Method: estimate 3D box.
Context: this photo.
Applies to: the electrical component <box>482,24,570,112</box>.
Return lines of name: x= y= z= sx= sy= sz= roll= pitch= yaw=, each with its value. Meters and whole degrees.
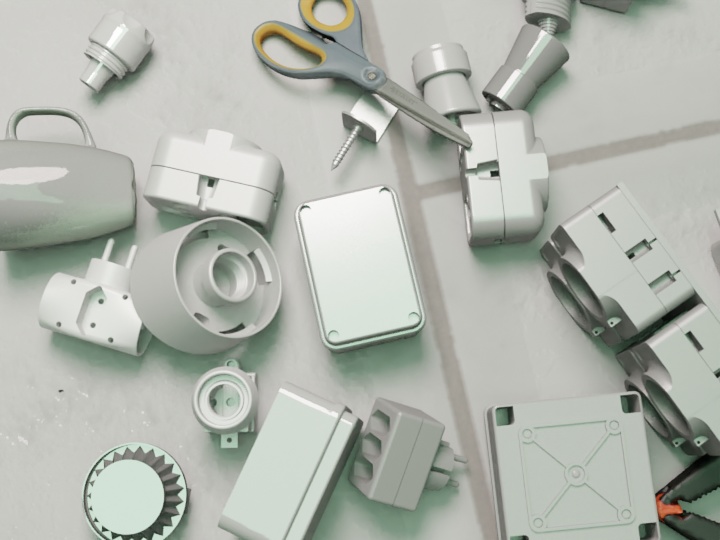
electrical component: x=0.125 y=-0.150 z=0.828 sx=0.044 sy=0.044 sz=0.065 roll=36 pitch=88 yaw=7

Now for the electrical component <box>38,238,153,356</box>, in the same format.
electrical component: x=-0.189 y=0.016 z=0.805 sx=0.077 sy=0.043 sz=0.079 roll=16 pitch=81 yaw=4

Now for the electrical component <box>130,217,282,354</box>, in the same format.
electrical component: x=-0.109 y=0.011 z=0.787 sx=0.099 sy=0.064 sz=0.099 roll=13 pitch=68 yaw=-35

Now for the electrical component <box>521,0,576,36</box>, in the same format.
electrical component: x=0.148 y=-0.221 z=0.838 sx=0.043 sy=0.043 sz=0.081 roll=4 pitch=80 yaw=2

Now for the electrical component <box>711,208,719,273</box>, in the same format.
electrical component: x=0.290 y=-0.010 z=0.789 sx=0.042 sy=0.064 sz=0.081 roll=-17 pitch=80 yaw=-1

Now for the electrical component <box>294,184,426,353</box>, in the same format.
electrical component: x=0.000 y=0.000 z=0.796 sx=0.078 sy=0.057 sz=0.113 roll=-13 pitch=80 yaw=-1

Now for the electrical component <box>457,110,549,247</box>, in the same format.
electrical component: x=0.107 y=-0.069 z=0.807 sx=0.059 sy=0.053 sz=0.095 roll=-5 pitch=80 yaw=1

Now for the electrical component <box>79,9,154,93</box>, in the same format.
electrical component: x=-0.193 y=-0.168 z=0.836 sx=0.043 sy=0.043 sz=0.062 roll=34 pitch=84 yaw=6

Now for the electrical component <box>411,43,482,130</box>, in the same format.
electrical component: x=0.066 y=-0.140 z=0.825 sx=0.045 sy=0.045 sz=0.055 roll=-12 pitch=80 yaw=-1

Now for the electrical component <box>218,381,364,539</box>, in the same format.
electrical component: x=-0.046 y=0.142 z=0.763 sx=0.057 sy=0.078 sz=0.113 roll=24 pitch=82 yaw=8

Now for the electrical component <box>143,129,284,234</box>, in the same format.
electrical component: x=-0.108 y=-0.069 z=0.812 sx=0.095 sy=0.053 sz=0.059 roll=13 pitch=81 yaw=3

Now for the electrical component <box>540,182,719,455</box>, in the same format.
electrical component: x=0.205 y=0.041 z=0.760 sx=0.060 sy=0.105 sz=0.186 roll=-34 pitch=81 yaw=-4

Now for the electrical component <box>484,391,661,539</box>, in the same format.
electrical component: x=0.150 y=0.145 z=0.769 sx=0.109 sy=0.056 sz=0.108 roll=-6 pitch=80 yaw=0

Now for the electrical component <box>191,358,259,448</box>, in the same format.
electrical component: x=-0.096 y=0.096 z=0.783 sx=0.048 sy=0.055 sz=0.066 roll=-1 pitch=80 yaw=1

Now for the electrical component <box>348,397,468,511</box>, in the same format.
electrical component: x=0.042 y=0.137 z=0.776 sx=0.077 sy=0.047 sz=0.065 roll=20 pitch=90 yaw=-21

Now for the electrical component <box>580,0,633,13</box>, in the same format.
electrical component: x=0.219 y=-0.238 z=0.837 sx=0.077 sy=0.047 sz=0.065 roll=16 pitch=81 yaw=4
